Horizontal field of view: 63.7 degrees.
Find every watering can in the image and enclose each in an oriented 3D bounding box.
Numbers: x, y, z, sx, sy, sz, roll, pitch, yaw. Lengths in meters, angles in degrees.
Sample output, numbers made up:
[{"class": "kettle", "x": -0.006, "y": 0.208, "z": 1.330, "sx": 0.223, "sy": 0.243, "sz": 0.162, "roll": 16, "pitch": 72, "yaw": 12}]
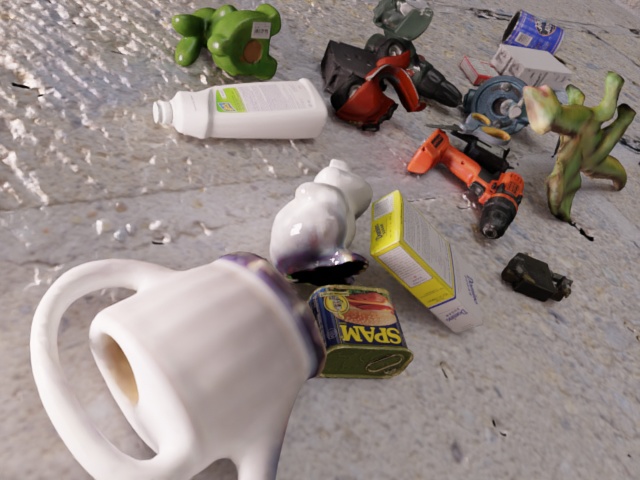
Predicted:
[{"class": "watering can", "x": -0.080, "y": 0.132, "z": 0.428, "sx": 0.351, "sy": 0.101, "sz": 0.227, "roll": 44, "pitch": 44, "yaw": 20}]

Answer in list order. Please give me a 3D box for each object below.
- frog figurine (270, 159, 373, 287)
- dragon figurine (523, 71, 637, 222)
[{"class": "frog figurine", "x": 0.002, "y": -0.030, "z": 0.602, "sx": 0.122, "sy": 0.162, "sz": 0.135, "roll": -4, "pitch": -25, "yaw": 7}, {"class": "dragon figurine", "x": 0.468, "y": -0.143, "z": 0.935, "sx": 0.123, "sy": 0.245, "sz": 0.404, "roll": 17, "pitch": -24, "yaw": 52}]
